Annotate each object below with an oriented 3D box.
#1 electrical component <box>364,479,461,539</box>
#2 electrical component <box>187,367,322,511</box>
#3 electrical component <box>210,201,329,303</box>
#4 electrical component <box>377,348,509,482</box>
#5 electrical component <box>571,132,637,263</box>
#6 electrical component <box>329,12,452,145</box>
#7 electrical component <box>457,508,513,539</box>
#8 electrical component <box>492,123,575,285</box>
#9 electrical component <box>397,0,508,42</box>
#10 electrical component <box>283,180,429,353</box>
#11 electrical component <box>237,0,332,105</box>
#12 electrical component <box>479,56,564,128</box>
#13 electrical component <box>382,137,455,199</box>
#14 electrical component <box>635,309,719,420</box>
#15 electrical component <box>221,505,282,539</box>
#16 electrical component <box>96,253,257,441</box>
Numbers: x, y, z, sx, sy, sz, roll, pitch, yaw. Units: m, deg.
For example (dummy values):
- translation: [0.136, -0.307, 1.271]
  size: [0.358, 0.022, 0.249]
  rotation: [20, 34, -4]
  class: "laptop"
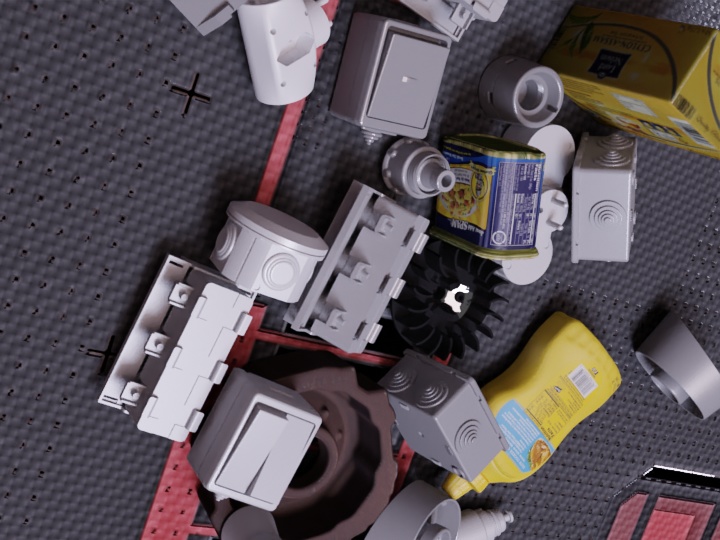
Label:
- translation: [0.042, 0.232, 0.937]
  size: [0.099, 0.064, 0.099]
  rotation: [-33, 132, -45]
  class: "electrical component"
- translation: [-0.080, 0.132, 0.792]
  size: [0.062, 0.061, 0.096]
  rotation: [26, 93, -29]
  class: "electrical component"
- translation: [-0.068, -0.015, 0.798]
  size: [0.080, 0.080, 0.051]
  rotation: [20, 102, -32]
  class: "electrical component"
- translation: [0.067, 0.123, 0.907]
  size: [0.048, 0.100, 0.099]
  rotation: [-43, 124, -20]
  class: "electrical component"
- translation: [0.210, -0.062, 0.917]
  size: [0.048, 0.099, 0.099]
  rotation: [3, 117, 16]
  class: "electrical component"
- translation: [0.023, -0.140, 0.813]
  size: [0.062, 0.061, 0.096]
  rotation: [8, 103, -30]
  class: "electrical component"
- translation: [0.108, 0.242, 1.004]
  size: [0.078, 0.040, 0.040]
  rotation: [-15, 113, -23]
  class: "electrical component"
- translation: [0.150, -0.054, 0.904]
  size: [0.052, 0.074, 0.138]
  rotation: [3, 106, -29]
  class: "electrical component"
- translation: [0.055, -0.233, 0.797]
  size: [0.121, 0.063, 0.078]
  rotation: [27, 93, -32]
  class: "electrical component"
- translation: [0.000, 0.000, 0.841]
  size: [0.121, 0.063, 0.079]
  rotation: [-63, 163, 4]
  class: "electrical component"
- translation: [-0.048, -0.170, 0.772]
  size: [0.079, 0.043, 0.077]
  rotation: [-39, 136, -33]
  class: "electrical component"
- translation: [0.133, -0.144, 0.879]
  size: [0.055, 0.047, 0.055]
  rotation: [-9, 111, -25]
  class: "electrical component"
- translation: [0.050, -0.077, 0.849]
  size: [0.048, 0.062, 0.048]
  rotation: [-12, 113, -29]
  class: "electrical component"
- translation: [0.315, 0.093, 1.032]
  size: [0.064, 0.099, 0.099]
  rotation: [-43, 122, -2]
  class: "electrical component"
- translation: [-0.075, 0.213, 0.818]
  size: [0.044, 0.065, 0.044]
  rotation: [-8, 109, -23]
  class: "electrical component"
- translation: [-0.131, 0.060, 0.800]
  size: [0.079, 0.063, 0.121]
  rotation: [24, 95, -32]
  class: "electrical component"
